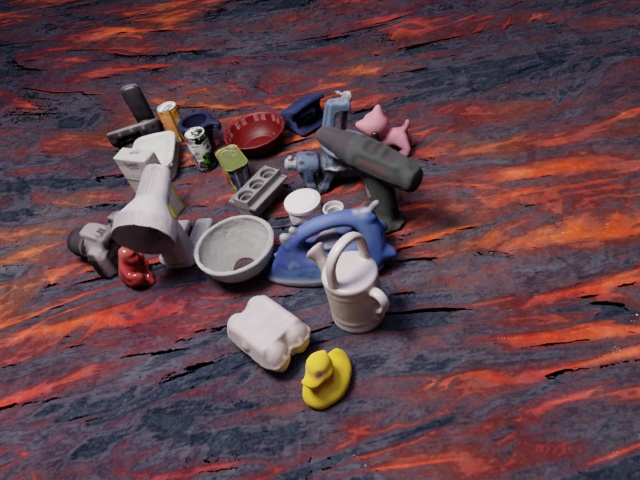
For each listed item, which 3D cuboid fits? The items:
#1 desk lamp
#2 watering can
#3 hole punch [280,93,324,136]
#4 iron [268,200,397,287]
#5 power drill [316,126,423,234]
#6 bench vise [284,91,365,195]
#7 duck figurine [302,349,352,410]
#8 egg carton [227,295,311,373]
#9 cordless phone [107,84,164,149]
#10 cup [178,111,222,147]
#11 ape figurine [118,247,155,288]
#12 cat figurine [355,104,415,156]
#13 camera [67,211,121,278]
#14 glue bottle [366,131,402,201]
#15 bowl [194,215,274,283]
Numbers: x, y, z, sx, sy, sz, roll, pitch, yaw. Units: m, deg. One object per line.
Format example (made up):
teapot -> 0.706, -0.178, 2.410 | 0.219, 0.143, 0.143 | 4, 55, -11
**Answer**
desk lamp -> -0.321, -0.035, 1.176 | 0.117, 0.214, 0.203 | -4, 45, 12
watering can -> 0.047, 0.064, 0.991 | 0.172, 0.194, 0.101 | 11, 50, 24
hole punch -> -0.047, -0.338, 1.492 | 0.109, 0.091, 0.100 | -36, 48, -20
iron -> 0.010, 0.004, 1.099 | 0.258, 0.142, 0.118 | -15, 44, 1
power drill -> 0.100, -0.118, 1.147 | 0.228, 0.209, 0.076 | 21, 55, 31
bench vise -> 0.025, -0.206, 1.247 | 0.207, 0.220, 0.121 | -29, 46, -14
duck figurine -> 0.006, 0.212, 0.932 | 0.077, 0.086, 0.105 | 20, 54, 31
egg carton -> -0.094, 0.165, 1.018 | 0.149, 0.069, 0.107 | 28, 59, 35
cordless phone -> -0.514, -0.328, 1.541 | 0.147, 0.185, 0.094 | -21, 44, -5
cup -> -0.301, -0.276, 1.496 | 0.117, 0.095, 0.092 | 3, 47, 18
ape figurine -> -0.392, 0.051, 1.197 | 0.076, 0.092, 0.078 | -1, 46, 14
cat figurine -> 0.153, -0.260, 1.339 | 0.127, 0.118, 0.067 | 5, 48, 20
camera -> -0.486, -0.005, 1.273 | 0.136, 0.101, 0.143 | 12, 50, 25
glue bottle -> 0.127, -0.155, 1.203 | 0.078, 0.173, 0.037 | 13, 51, 27
bowl -> -0.166, 0.031, 1.168 | 0.167, 0.075, 0.167 | -8, 45, 8
